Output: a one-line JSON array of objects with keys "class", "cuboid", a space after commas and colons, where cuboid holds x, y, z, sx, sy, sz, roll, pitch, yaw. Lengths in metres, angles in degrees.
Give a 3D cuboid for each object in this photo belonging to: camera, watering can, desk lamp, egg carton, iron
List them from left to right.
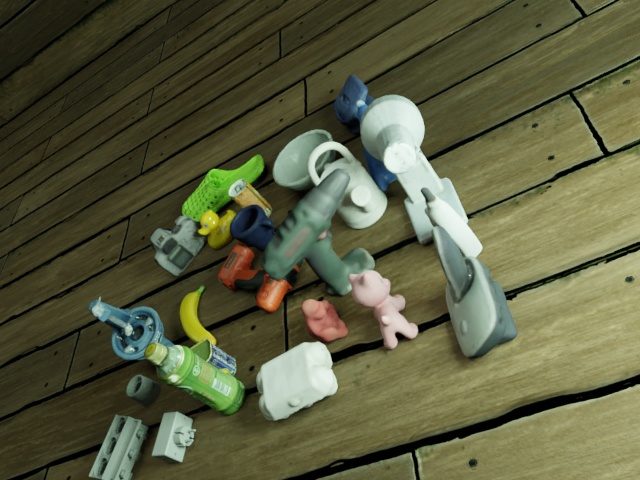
[{"class": "camera", "cuboid": [-0.378, -0.003, 1.467, 0.143, 0.101, 0.136, -52, 41, -9]}, {"class": "egg carton", "cuboid": [-0.043, 0.248, 0.998, 0.150, 0.070, 0.107, -32, 42, 14]}, {"class": "watering can", "cuboid": [0.051, -0.114, 1.134, 0.172, 0.195, 0.101, 16, 67, 46]}, {"class": "iron", "cuboid": [0.120, -0.228, 1.216, 0.118, 0.142, 0.258, -32, 41, 14]}, {"class": "desk lamp", "cuboid": [0.165, -0.137, 1.045, 0.117, 0.214, 0.203, -29, 42, 17]}]

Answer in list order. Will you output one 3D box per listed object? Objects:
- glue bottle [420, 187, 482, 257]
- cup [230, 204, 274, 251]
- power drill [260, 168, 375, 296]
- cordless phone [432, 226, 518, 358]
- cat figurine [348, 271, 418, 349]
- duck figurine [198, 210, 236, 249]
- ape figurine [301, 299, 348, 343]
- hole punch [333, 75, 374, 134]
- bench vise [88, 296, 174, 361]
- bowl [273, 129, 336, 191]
[{"class": "glue bottle", "cuboid": [0.207, -0.034, 0.952, 0.037, 0.174, 0.077, -47, 40, -4]}, {"class": "cup", "cuboid": [-0.131, -0.019, 1.281, 0.117, 0.095, 0.092, -1, 56, 39]}, {"class": "power drill", "cuboid": [0.010, 0.004, 1.056, 0.229, 0.209, 0.075, -43, 40, 1]}, {"class": "cordless phone", "cuboid": [0.210, 0.075, 0.848, 0.094, 0.186, 0.147, -29, 42, 17]}, {"class": "cat figurine", "cuboid": [0.098, 0.105, 0.967, 0.067, 0.118, 0.127, -34, 41, 11]}, {"class": "duck figurine", "cuboid": [-0.253, -0.040, 1.407, 0.104, 0.086, 0.077, -49, 40, -6]}, {"class": "ape figurine", "cuboid": [-0.001, 0.140, 1.038, 0.076, 0.092, 0.078, -12, 49, 32]}, {"class": "hole punch", "cuboid": [0.079, -0.326, 1.374, 0.101, 0.091, 0.108, -38, 40, 7]}, {"class": "bench vise", "cuboid": [-0.436, 0.193, 1.254, 0.206, 0.220, 0.121, -1, 56, 39]}, {"class": "bowl", "cuboid": [-0.025, -0.174, 1.341, 0.167, 0.075, 0.167, -22, 45, 24]}]
